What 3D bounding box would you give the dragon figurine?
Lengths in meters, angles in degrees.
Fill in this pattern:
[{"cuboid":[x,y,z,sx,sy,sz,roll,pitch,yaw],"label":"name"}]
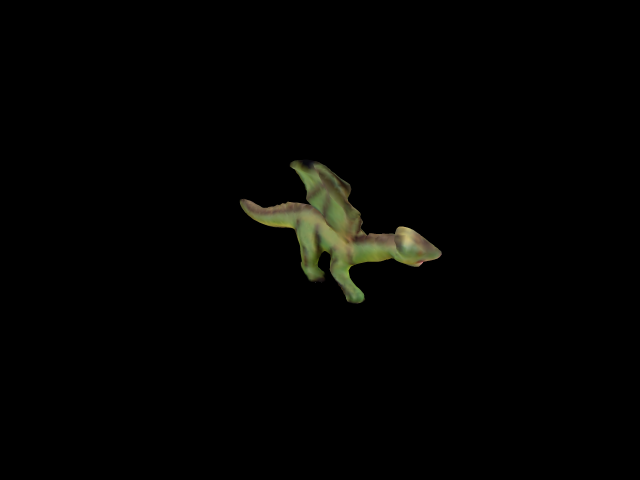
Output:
[{"cuboid":[0.003,-0.043,0.850,0.413,0.237,0.124,28,55,22],"label":"dragon figurine"}]
